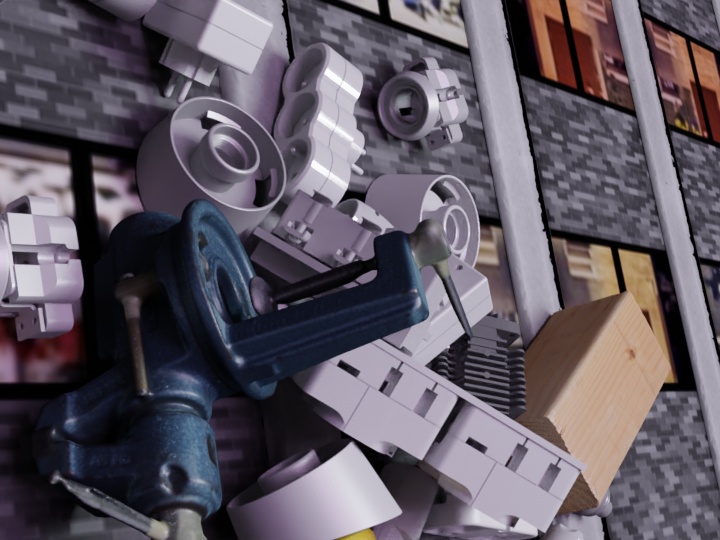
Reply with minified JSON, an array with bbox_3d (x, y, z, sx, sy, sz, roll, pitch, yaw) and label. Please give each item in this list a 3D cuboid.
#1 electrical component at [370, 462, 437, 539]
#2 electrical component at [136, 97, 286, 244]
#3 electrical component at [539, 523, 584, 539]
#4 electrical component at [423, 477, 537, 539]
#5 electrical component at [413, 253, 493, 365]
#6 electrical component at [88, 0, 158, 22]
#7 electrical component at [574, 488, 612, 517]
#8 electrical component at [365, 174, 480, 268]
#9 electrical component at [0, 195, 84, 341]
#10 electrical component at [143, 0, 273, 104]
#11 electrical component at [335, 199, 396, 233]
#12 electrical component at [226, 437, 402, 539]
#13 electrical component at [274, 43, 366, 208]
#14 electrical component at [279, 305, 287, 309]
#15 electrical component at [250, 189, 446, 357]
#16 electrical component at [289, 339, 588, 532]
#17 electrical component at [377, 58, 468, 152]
[{"bbox_3d":[0.022,0.181,0.759,0.043,0.043,0.081,50,44,-22],"label":"electrical component"},{"bbox_3d":[-0.101,-0.064,0.726,0.099,0.064,0.099,24,47,-29],"label":"electrical component"},{"bbox_3d":[0.162,0.245,0.891,0.043,0.043,0.062,57,43,-15],"label":"electrical component"},{"bbox_3d":[0.092,0.174,0.832,0.095,0.054,0.059,21,60,-42],"label":"electrical component"},{"bbox_3d":[0.048,0.018,0.788,0.083,0.047,0.075,-38,140,-17],"label":"electrical component"},{"bbox_3d":[-0.159,-0.196,0.704,0.047,0.055,0.055,29,54,-43],"label":"electrical component"},{"bbox_3d":[0.201,0.198,0.954,0.062,0.043,0.043,42,47,-32],"label":"electrical component"},{"bbox_3d":[0.053,-0.033,0.886,0.099,0.064,0.099,5,84,-52],"label":"electrical component"},{"bbox_3d":[-0.192,-0.002,0.584,0.057,0.058,0.078,2,73,-51],"label":"electrical component"},{"bbox_3d":[-0.112,-0.149,0.729,0.047,0.083,0.075,20,99,-43],"label":"electrical component"},{"bbox_3d":[0.000,0.000,0.809,0.077,0.043,0.079,47,46,-26],"label":"electrical component"},{"bbox_3d":[-0.031,0.149,0.672,0.099,0.099,0.064,-28,90,-50],"label":"electrical component"},{"bbox_3d":[-0.022,-0.099,0.818,0.074,0.052,0.138,32,52,-37],"label":"electrical component"},{"bbox_3d":[-0.075,0.026,0.718,0.046,0.040,0.040,45,46,-18],"label":"electrical component"},{"bbox_3d":[-0.004,-0.001,0.732,0.063,0.121,0.079,-59,162,-4],"label":"electrical component"},{"bbox_3d":[0.043,0.101,0.723,0.186,0.105,0.060,32,86,-11],"label":"electrical component"},{"bbox_3d":[0.052,-0.140,0.916,0.057,0.058,0.078,-18,88,-53],"label":"electrical component"}]
